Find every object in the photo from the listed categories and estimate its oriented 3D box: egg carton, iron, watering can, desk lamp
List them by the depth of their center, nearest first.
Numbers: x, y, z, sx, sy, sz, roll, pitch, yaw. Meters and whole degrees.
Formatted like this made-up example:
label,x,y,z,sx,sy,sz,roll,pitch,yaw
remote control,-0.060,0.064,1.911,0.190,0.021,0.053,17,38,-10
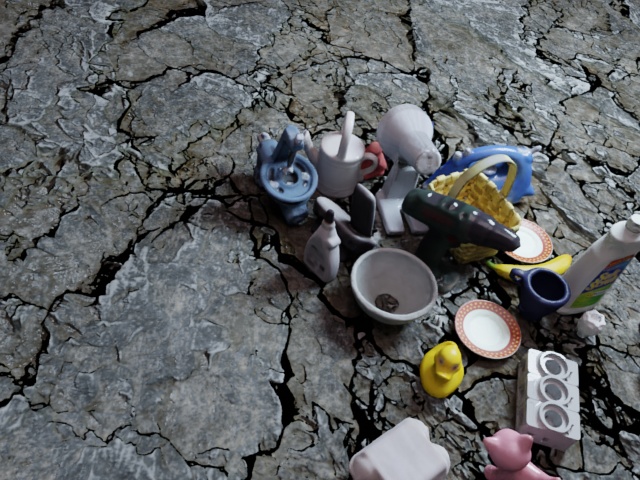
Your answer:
label,x,y,z,sx,sy,sz,roll,pitch,yaw
egg carton,0.124,0.350,0.884,0.151,0.069,0.107,-26,59,-28
desk lamp,0.190,-0.153,1.224,0.118,0.213,0.203,-4,51,-13
watering can,0.039,-0.191,1.243,0.173,0.194,0.100,-5,51,-14
iron,0.374,-0.165,1.314,0.258,0.141,0.118,0,50,-10

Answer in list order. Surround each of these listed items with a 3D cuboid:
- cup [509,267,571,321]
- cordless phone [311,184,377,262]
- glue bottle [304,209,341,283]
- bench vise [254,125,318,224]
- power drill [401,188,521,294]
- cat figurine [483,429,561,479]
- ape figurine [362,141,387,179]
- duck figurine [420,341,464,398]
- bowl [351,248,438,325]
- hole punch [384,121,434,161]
label,x,y,z,sx,sy,sz,roll,pitch,yaw
cup,0.415,0.109,1.121,0.117,0.095,0.092,29,52,15
cordless phone,0.056,-0.062,1.143,0.094,0.185,0.147,-32,62,-31
glue bottle,0.010,0.004,1.087,0.037,0.173,0.078,-29,60,-29
bench vise,-0.087,-0.164,1.181,0.122,0.220,0.207,-34,63,-31
power drill,0.252,0.005,1.105,0.229,0.208,0.076,34,53,19
cat figurine,0.310,0.345,0.888,0.127,0.118,0.067,34,53,19
ape figurine,0.119,-0.188,1.321,0.077,0.092,0.076,24,50,11
duck figurine,0.222,0.215,1.004,0.077,0.086,0.105,24,50,10
bowl,0.134,0.100,1.093,0.167,0.075,0.167,5,50,-6
hole punch,0.215,-0.242,1.384,0.101,0.091,0.109,20,50,7
